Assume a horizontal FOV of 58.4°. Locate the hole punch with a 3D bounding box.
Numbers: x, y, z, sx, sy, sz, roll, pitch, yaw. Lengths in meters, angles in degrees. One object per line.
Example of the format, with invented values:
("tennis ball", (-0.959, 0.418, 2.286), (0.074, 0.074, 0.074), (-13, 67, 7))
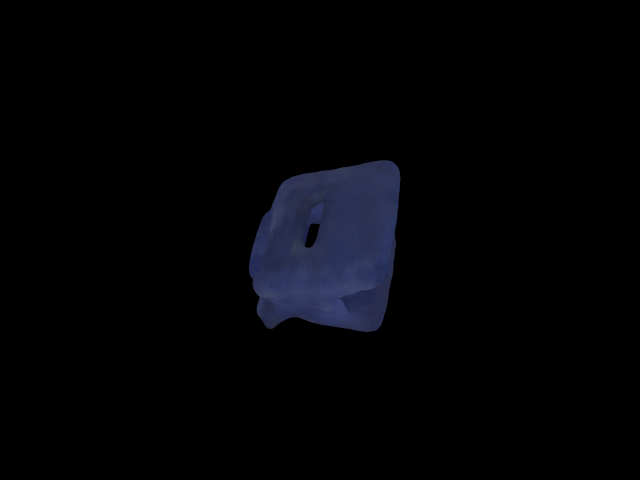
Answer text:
("hole punch", (0.004, 0.001, 0.400), (0.101, 0.091, 0.108), (8, 57, 6))
